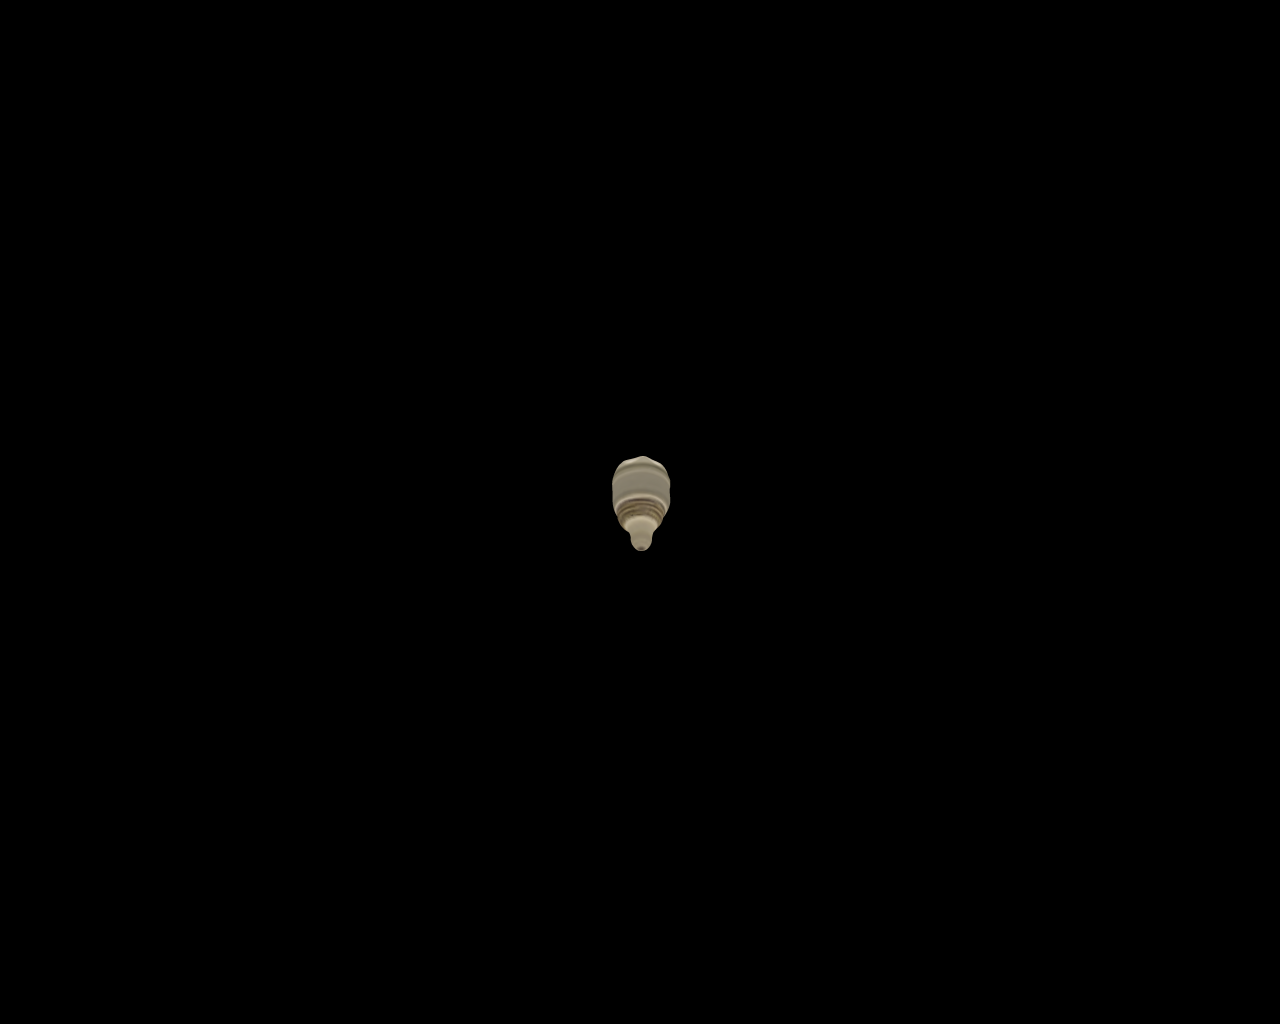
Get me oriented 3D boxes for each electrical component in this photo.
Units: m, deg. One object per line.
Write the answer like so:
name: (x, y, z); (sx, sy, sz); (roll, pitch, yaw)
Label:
electrical component: (0.001, -0.003, 0.650); (0.035, 0.061, 0.035); (0, -36, 0)
